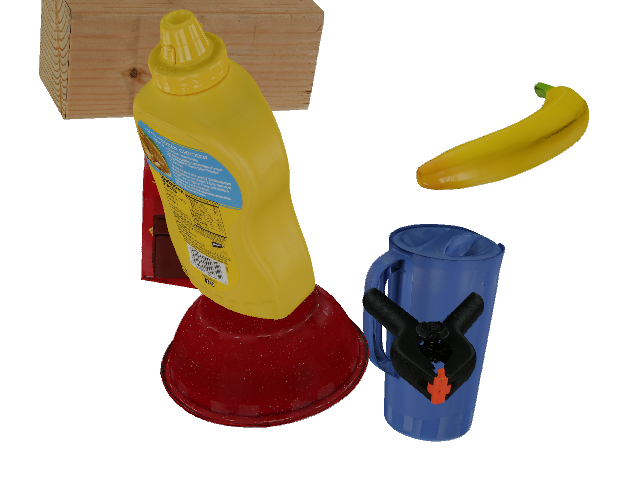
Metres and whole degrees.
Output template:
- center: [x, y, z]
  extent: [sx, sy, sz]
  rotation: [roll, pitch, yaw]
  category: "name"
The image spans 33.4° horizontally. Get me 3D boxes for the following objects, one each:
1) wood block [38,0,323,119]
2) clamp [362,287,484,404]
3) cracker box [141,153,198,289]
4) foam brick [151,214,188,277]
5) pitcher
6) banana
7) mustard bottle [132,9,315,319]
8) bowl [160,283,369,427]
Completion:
- center: [-0.112, -0.159, 0.861]
  extent: [0.205, 0.091, 0.090]
  rotation: [-6, 34, -26]
  category: "wood block"
- center: [0.113, 0.092, 1.009]
  extent: [0.120, 0.039, 0.171]
  rotation: [-7, 31, -7]
  category: "clamp"
- center: [-0.165, -0.038, 1.502]
  extent: [0.164, 0.214, 0.072]
  rotation: [9, 23, 10]
  category: "cracker box"
- center: [-0.138, 0.005, 1.129]
  extent: [0.078, 0.051, 0.053]
  rotation: [-1, 25, -11]
  category: "foam brick"
- center: [0.128, 0.110, 1.257]
  extent: [0.149, 0.243, 0.145]
  rotation: [7, 18, 9]
  category: "pitcher"
- center: [0.150, -0.076, 0.796]
  extent: [0.070, 0.037, 0.197]
  rotation: [-1, 23, 42]
  category: "banana"
- center: [-0.059, -0.044, 0.599]
  extent: [0.096, 0.191, 0.058]
  rotation: [29, 57, 33]
  category: "mustard bottle"
- center: [-0.044, 0.069, 0.811]
  extent: [0.162, 0.055, 0.162]
  rotation: [-4, 31, 2]
  category: "bowl"
